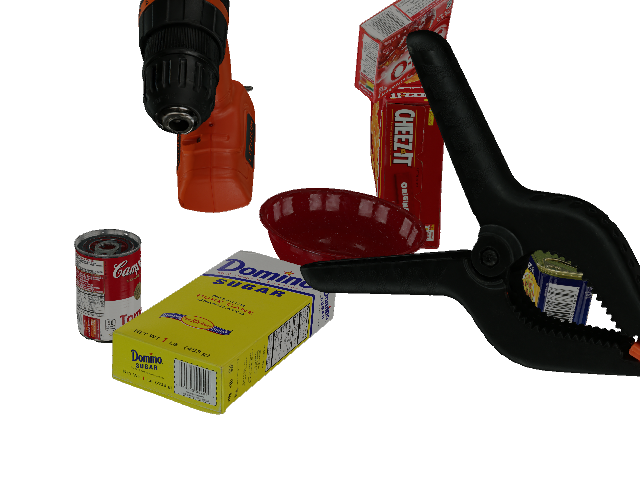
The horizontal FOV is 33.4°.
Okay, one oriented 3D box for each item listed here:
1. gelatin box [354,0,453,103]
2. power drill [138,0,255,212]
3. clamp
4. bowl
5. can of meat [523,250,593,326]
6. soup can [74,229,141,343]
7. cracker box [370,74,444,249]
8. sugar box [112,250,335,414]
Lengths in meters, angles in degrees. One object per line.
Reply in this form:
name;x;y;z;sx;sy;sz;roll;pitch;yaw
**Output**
gelatin box;0.071;-0.167;0.897;0.089;0.030;0.073;-36;-26;-24
power drill;-0.076;-0.100;0.684;0.057;0.184;0.188;-1;-34;1
clamp;0.095;-0.005;0.562;0.210;0.165;0.036;29;25;25
bowl;0.019;0.005;1.023;0.162;0.055;0.162;7;24;-3
can of meat;0.215;0.051;0.984;0.057;0.084;0.102;7;18;-1
soup can;-0.221;0.048;1.115;0.068;0.102;0.068;3;23;-1
cracker box;0.094;-0.108;1.189;0.072;0.164;0.213;0;24;1
sugar box;-0.067;0.062;0.802;0.093;0.048;0.176;16;28;22
